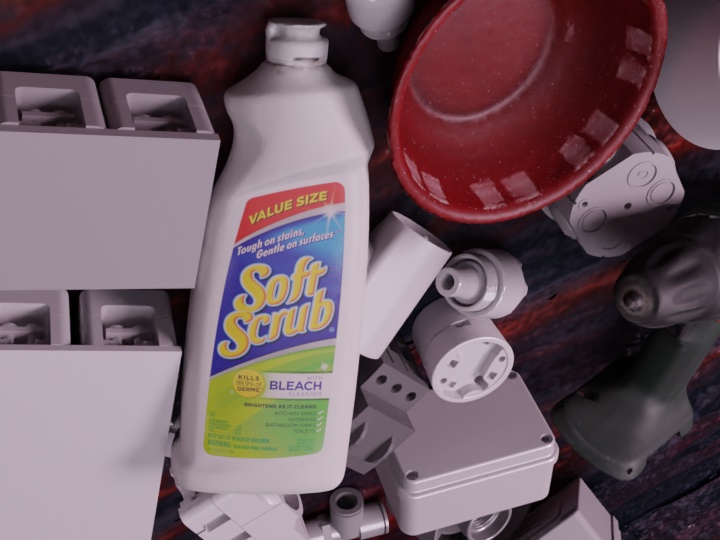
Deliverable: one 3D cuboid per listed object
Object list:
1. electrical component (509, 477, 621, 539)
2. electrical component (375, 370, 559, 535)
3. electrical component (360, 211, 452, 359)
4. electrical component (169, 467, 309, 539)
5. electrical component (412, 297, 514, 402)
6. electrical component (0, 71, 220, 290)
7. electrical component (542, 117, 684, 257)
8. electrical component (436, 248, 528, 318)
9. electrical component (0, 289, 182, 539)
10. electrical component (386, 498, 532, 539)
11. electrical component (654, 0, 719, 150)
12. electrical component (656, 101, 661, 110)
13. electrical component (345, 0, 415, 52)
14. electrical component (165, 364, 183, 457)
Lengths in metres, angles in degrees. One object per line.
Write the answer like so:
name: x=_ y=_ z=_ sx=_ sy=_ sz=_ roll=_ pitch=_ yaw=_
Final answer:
electrical component: x=0.142 y=0.221 z=0.823 sx=0.109 sy=0.056 sz=0.109 roll=-39 pitch=174 yaw=11
electrical component: x=0.069 y=0.122 z=0.733 sx=0.113 sy=0.078 sz=0.057 roll=-13 pitch=134 yaw=-12
electrical component: x=0.000 y=0.000 z=0.624 sx=0.079 sy=0.044 sz=0.077 roll=31 pitch=101 yaw=-19
electrical component: x=-0.076 y=0.154 z=0.719 sx=0.056 sy=0.050 sz=0.089 roll=-32 pitch=133 yaw=6
electrical component: x=0.064 y=0.049 z=0.691 sx=0.055 sy=0.047 sz=0.055 roll=-11 pitch=131 yaw=-13
electrical component: x=-0.152 y=-0.044 z=0.515 sx=0.150 sy=0.061 sz=0.089 roll=0 pitch=128 yaw=-22
electrical component: x=0.147 y=-0.052 z=0.638 sx=0.080 sy=0.051 sz=0.080 roll=-11 pitch=131 yaw=-13
electrical component: x=0.070 y=0.008 z=0.653 sx=0.062 sy=0.043 sz=0.043 roll=3 pitch=130 yaw=-51
electrical component: x=-0.170 y=0.096 z=0.621 sx=0.105 sy=0.060 sz=0.186 roll=2 pitch=127 yaw=-19
electrical component: x=0.077 y=0.168 z=0.800 sx=0.099 sy=0.064 sz=0.099 roll=-18 pitch=128 yaw=-25
electrical component: x=0.218 y=-0.117 z=0.577 sx=0.108 sy=0.060 sz=0.108 roll=-5 pitch=101 yaw=-25
electrical component: x=0.204 y=-0.107 z=0.627 sx=0.061 sy=0.035 sz=0.035 roll=-3 pitch=129 yaw=-22
electrical component: x=0.010 y=-0.131 z=0.530 sx=0.035 sy=0.035 sz=0.061 roll=-23 pitch=152 yaw=-3
electrical component: x=-0.092 y=0.092 z=0.665 sx=0.055 sy=0.048 sz=0.066 roll=19 pitch=119 yaw=-24
